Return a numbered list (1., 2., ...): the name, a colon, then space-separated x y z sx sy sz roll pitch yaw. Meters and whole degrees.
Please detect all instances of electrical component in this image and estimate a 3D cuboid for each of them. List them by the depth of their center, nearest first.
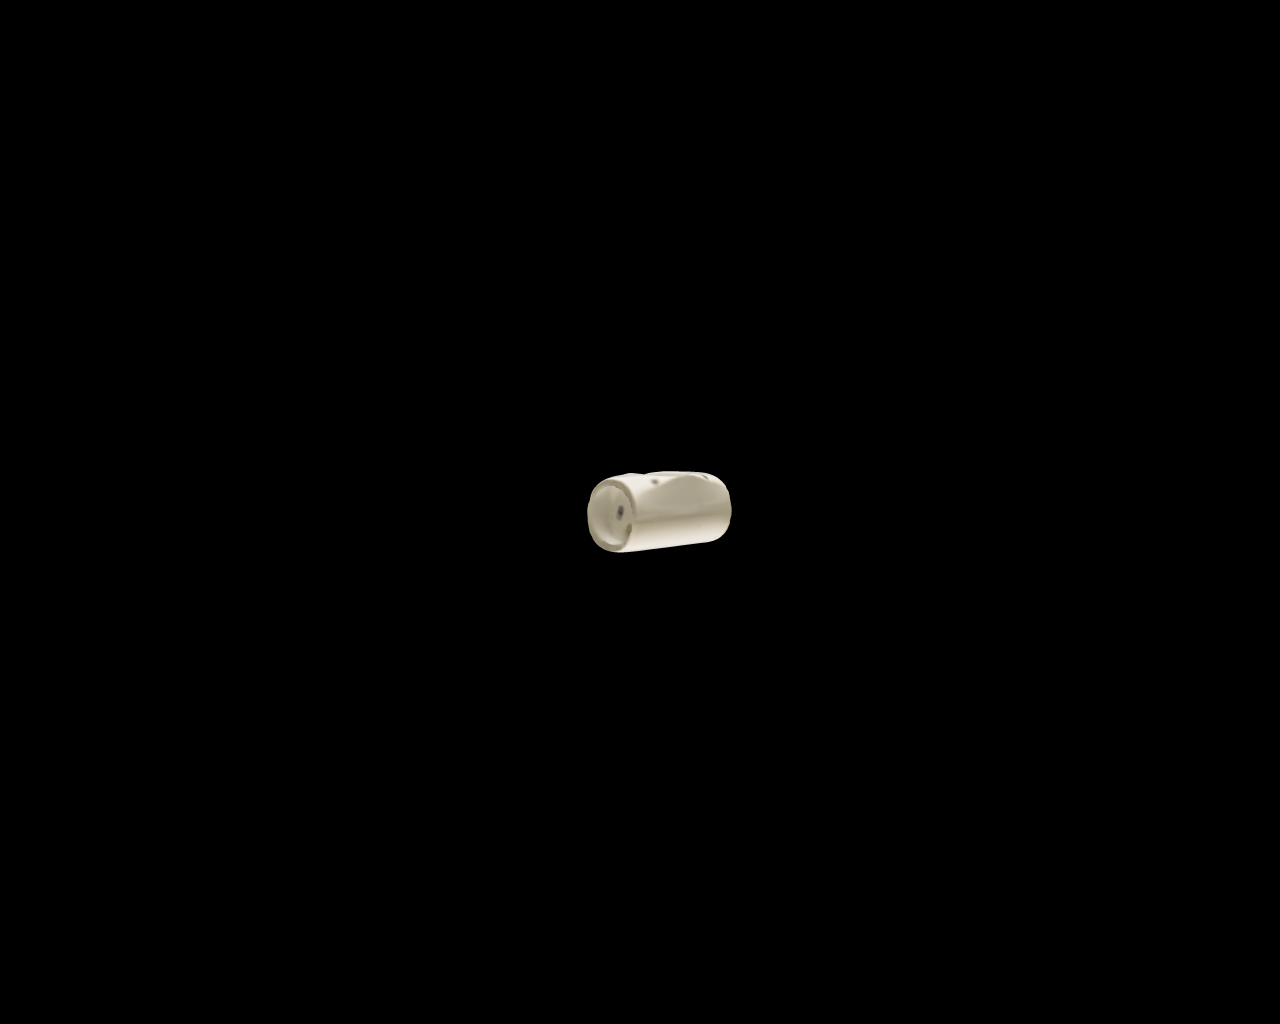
1. electrical component: 0.001 -0.003 0.650 0.077 0.043 0.079 -5 8 -40
